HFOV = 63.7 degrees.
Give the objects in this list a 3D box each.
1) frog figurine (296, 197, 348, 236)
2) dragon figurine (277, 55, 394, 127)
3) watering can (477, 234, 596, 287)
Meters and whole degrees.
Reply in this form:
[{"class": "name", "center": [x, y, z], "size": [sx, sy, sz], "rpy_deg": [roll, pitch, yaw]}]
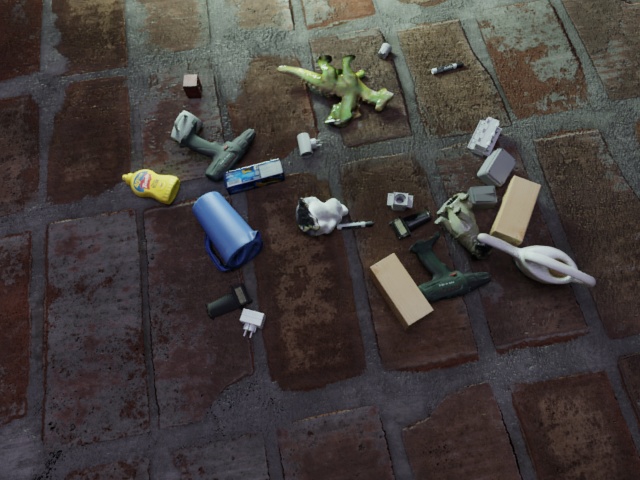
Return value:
[{"class": "frog figurine", "center": [0.005, -0.084, 1.674], "size": [0.161, 0.120, 0.139], "rpy_deg": [-16, -128, -43]}, {"class": "dragon figurine", "center": [0.055, -0.522, 1.837], "size": [0.121, 0.410, 0.246], "rpy_deg": [78, -171, -76]}, {"class": "watering can", "center": [0.623, 0.056, 1.517], "size": [0.349, 0.104, 0.223], "rpy_deg": [24, -179, 11]}]
